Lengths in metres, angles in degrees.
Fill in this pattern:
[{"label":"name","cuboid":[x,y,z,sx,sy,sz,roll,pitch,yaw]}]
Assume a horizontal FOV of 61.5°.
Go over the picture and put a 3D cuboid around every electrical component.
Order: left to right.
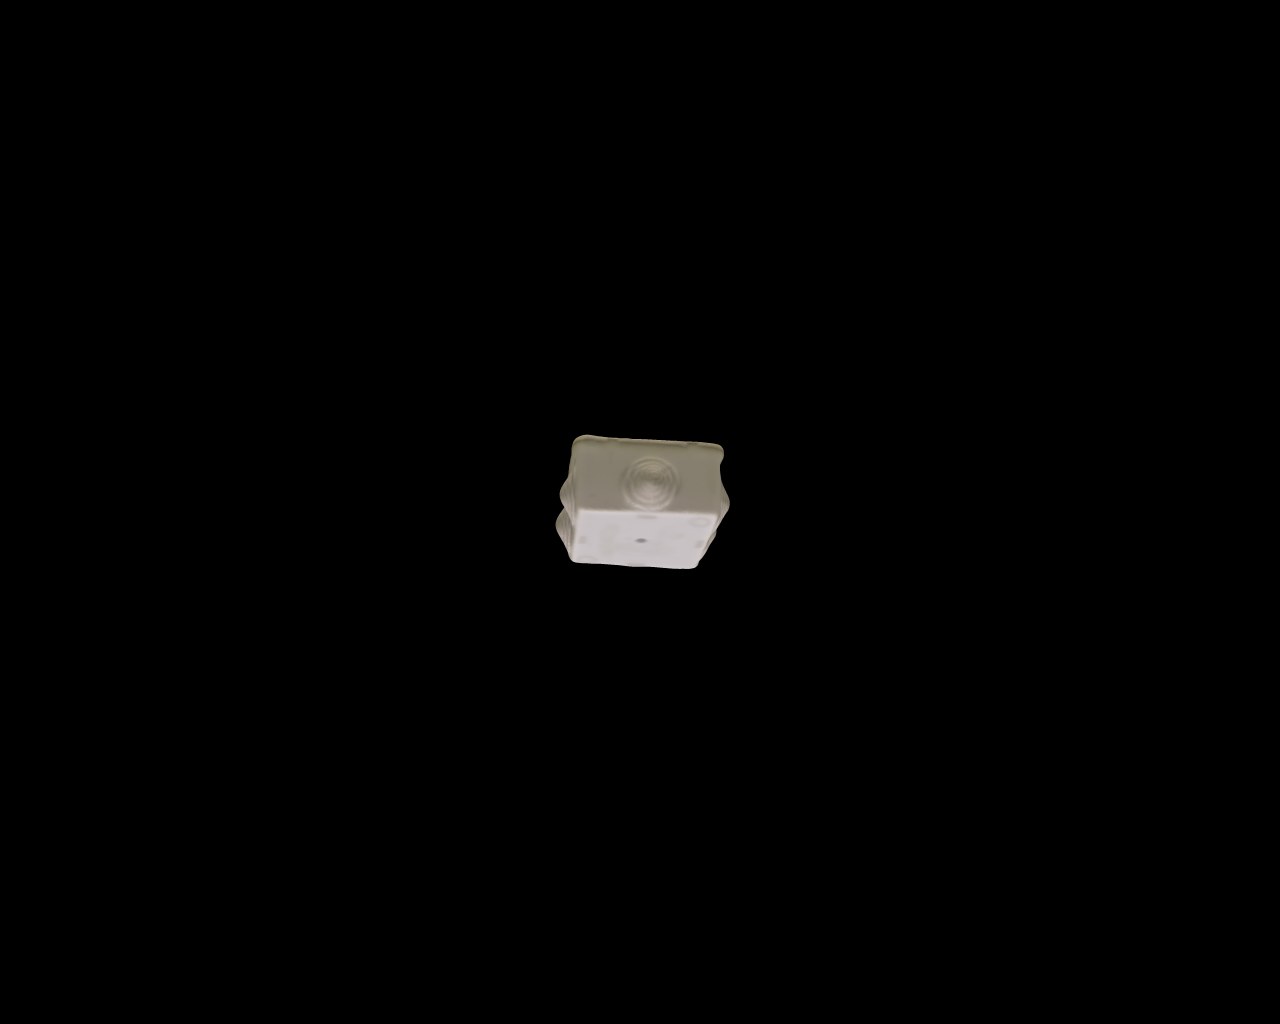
[{"label":"electrical component","cuboid":[0.001,-0.003,0.650,0.100,0.048,0.099,3,-26,-7]}]
